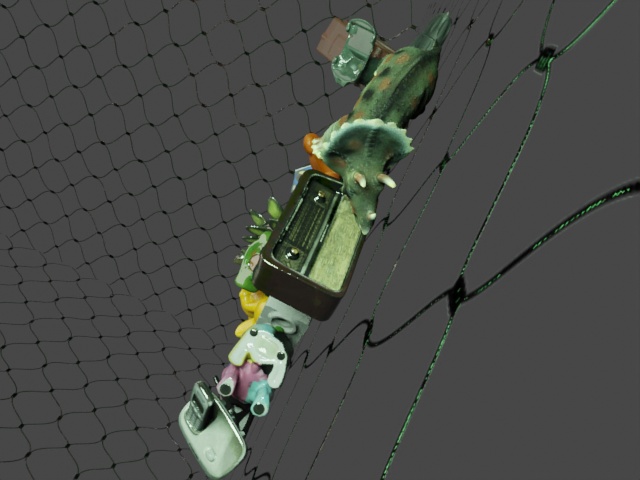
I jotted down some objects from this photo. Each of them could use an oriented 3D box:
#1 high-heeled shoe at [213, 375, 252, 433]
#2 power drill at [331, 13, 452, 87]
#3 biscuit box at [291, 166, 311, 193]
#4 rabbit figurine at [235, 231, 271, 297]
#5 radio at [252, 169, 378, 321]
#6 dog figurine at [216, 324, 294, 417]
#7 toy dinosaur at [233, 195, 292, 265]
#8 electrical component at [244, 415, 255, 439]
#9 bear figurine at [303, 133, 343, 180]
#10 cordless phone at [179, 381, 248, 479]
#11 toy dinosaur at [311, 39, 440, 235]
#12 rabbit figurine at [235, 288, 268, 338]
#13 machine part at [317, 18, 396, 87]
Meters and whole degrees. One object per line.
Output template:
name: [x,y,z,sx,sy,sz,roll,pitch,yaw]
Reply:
high-heeled shoe: [-0.144,0.342,1.200,0.086,0.145,0.248,-40,-18,27]
power drill: [0.129,-0.331,0.979,0.207,0.086,0.232,0,-56,-50]
biscuit box: [0.026,-0.131,1.147,0.203,0.062,0.059,-10,61,47]
rabbit figurine: [-0.082,0.050,1.149,0.170,0.121,0.159,19,-106,-54]
radio: [-0.004,-0.002,0.810,0.073,0.131,0.230,116,178,-45]
dog figurine: [-0.123,0.248,1.049,0.219,0.108,0.191,116,179,-84]
toy dinosaur: [-0.057,-0.014,1.260,0.472,0.198,0.105,-19,45,37]
electrical component: [-0.196,0.432,1.196,0.114,0.058,0.134,-60,4,36]
bear figurine: [0.045,-0.153,0.968,0.196,0.120,0.132,-34,3,-29]
cordless phone: [-0.181,0.324,0.938,0.089,0.147,0.184,-25,-25,-29]
toy dinosaur: [0.112,-0.210,0.817,0.405,0.131,0.192,-59,15,-15]
rabbit figurine: [-0.129,0.152,1.204,0.162,0.122,0.173,-64,23,-1]
machine part: [0.110,-0.383,1.151,0.087,0.201,0.201,-56,50,21]
